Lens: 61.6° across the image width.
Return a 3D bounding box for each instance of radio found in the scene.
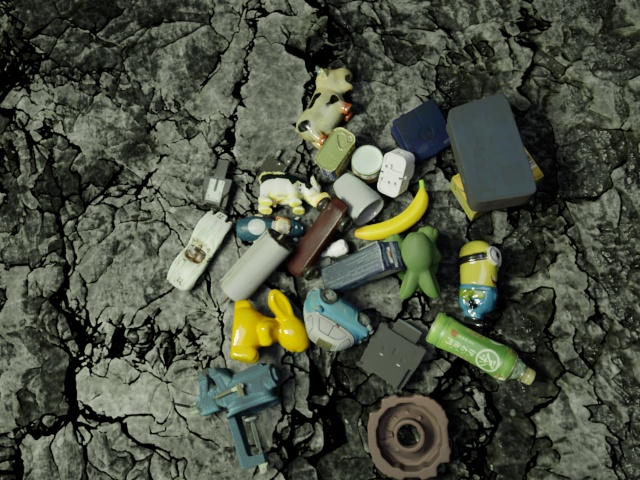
[{"bbox_3d":[0.350,-0.177,1.116,0.131,0.073,0.229,-13,72,7],"label":"radio"}]

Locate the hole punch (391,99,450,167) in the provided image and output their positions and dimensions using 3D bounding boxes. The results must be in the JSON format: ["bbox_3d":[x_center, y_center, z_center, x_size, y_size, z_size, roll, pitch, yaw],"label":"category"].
[{"bbox_3d":[0.229,-0.241,1.208,0.142,0.092,0.116,-30,80,-2],"label":"hole punch"}]

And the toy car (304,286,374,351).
[{"bbox_3d":[0.025,0.180,1.132,0.162,0.109,0.103,34,60,6],"label":"toy car"}]

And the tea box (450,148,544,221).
[{"bbox_3d":[0.382,-0.127,1.170,0.170,0.068,0.098,-27,74,3],"label":"tea box"}]

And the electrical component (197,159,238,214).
[{"bbox_3d":[-0.239,-0.128,1.273,0.075,0.047,0.119,9,80,10],"label":"electrical component"}]

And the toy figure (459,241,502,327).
[{"bbox_3d":[0.331,0.090,1.129,0.089,0.082,0.180,10,83,8],"label":"toy figure"}]

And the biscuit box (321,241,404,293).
[{"bbox_3d":[0.083,0.060,1.119,0.059,0.203,0.063,-2,74,-37],"label":"biscuit box"}]

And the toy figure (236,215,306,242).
[{"bbox_3d":[-0.112,-0.025,1.230,0.155,0.058,0.064,-2,107,6],"label":"toy figure"}]

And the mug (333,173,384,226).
[{"bbox_3d":[0.072,-0.089,1.209,0.109,0.080,0.107,-40,65,8],"label":"mug"}]

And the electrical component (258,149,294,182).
[{"bbox_3d":[-0.106,-0.167,1.274,0.063,0.021,0.094,32,84,13],"label":"electrical component"}]

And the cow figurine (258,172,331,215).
[{"bbox_3d":[-0.058,-0.112,1.230,0.167,0.068,0.098,0,66,-1],"label":"cow figurine"}]

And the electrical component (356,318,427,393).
[{"bbox_3d":[0.158,0.236,1.137,0.115,0.058,0.134,30,85,11],"label":"electrical component"}]

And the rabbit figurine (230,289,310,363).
[{"bbox_3d":[-0.105,0.194,1.171,0.173,0.122,0.162,8,70,-4],"label":"rabbit figurine"}]

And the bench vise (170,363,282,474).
[{"bbox_3d":[-0.169,0.372,1.126,0.224,0.128,0.240,-22,69,2],"label":"bench vise"}]

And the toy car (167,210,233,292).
[{"bbox_3d":[-0.277,0.024,1.243,0.074,0.056,0.201,30,85,13],"label":"toy car"}]

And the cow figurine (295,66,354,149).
[{"bbox_3d":[0.013,-0.318,1.259,0.127,0.085,0.195,34,86,7],"label":"cow figurine"}]

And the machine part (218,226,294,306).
[{"bbox_3d":[-0.141,0.057,1.185,0.079,0.079,0.243,45,102,14],"label":"machine part"}]

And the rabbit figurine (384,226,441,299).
[{"bbox_3d":[0.192,0.043,1.112,0.121,0.170,0.159,-3,78,8],"label":"rabbit figurine"}]

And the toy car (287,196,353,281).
[{"bbox_3d":[-0.002,-0.004,1.190,0.089,0.053,0.202,43,106,28],"label":"toy car"}]

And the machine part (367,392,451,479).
[{"bbox_3d":[0.182,0.398,1.101,0.179,0.056,0.179,-2,79,9],"label":"machine part"}]
